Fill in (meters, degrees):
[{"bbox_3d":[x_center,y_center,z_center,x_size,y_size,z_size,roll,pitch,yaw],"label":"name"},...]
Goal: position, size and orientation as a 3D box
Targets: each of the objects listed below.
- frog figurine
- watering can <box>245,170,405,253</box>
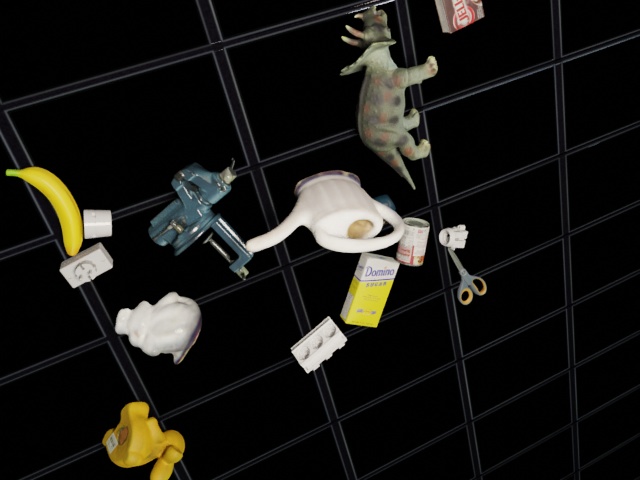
[{"bbox_3d":[-0.331,0.168,1.062,0.158,0.121,0.140,30,63,-19],"label":"frog figurine"},{"bbox_3d":[0.003,-0.053,1.055,0.348,0.229,0.101,-2,128,-21],"label":"watering can"}]
